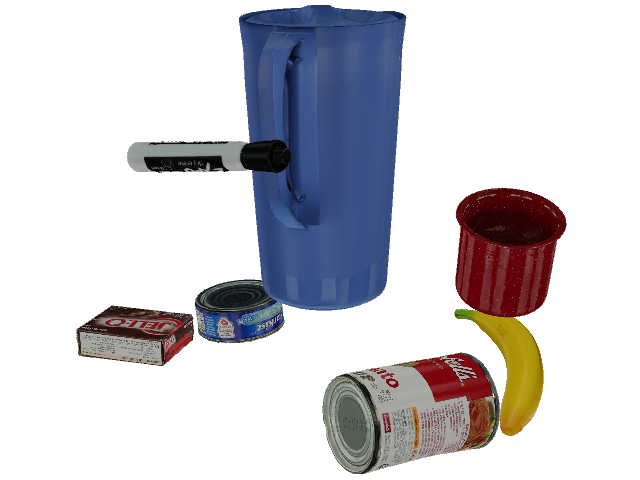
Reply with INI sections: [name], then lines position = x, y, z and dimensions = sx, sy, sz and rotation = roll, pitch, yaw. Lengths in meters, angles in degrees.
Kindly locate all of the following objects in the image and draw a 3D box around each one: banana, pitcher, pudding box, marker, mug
[banana]
position = 0.198, 0.129, 1.119
dimensions = 0.069, 0.037, 0.198
rotation = -23, 32, 6
[pitcher]
position = -0.002, -0.067, 0.875
dimensions = 0.149, 0.243, 0.145
rotation = -9, 20, -23
[pudding box]
position = -0.219, 0.112, 1.270
dimensions = 0.114, 0.039, 0.090
rotation = 3, 15, 16
[marker]
position = -0.067, -0.050, 0.632
dimensions = 0.121, 0.020, 0.020
rotation = 3, 2, 38
[mug]
position = 0.161, 0.006, 0.937
dimensions = 0.093, 0.081, 0.117
rotation = 0, 35, -1

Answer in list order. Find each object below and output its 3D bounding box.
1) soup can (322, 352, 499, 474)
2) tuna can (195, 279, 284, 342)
[soup can]
position = 0.061, 0.117, 0.726
dimensions = 0.102, 0.068, 0.069
rotation = -6, 3, -30
[tuna can]
position = -0.079, 0.068, 1.045
dimensions = 0.086, 0.034, 0.086
rotation = -5, 18, 2
